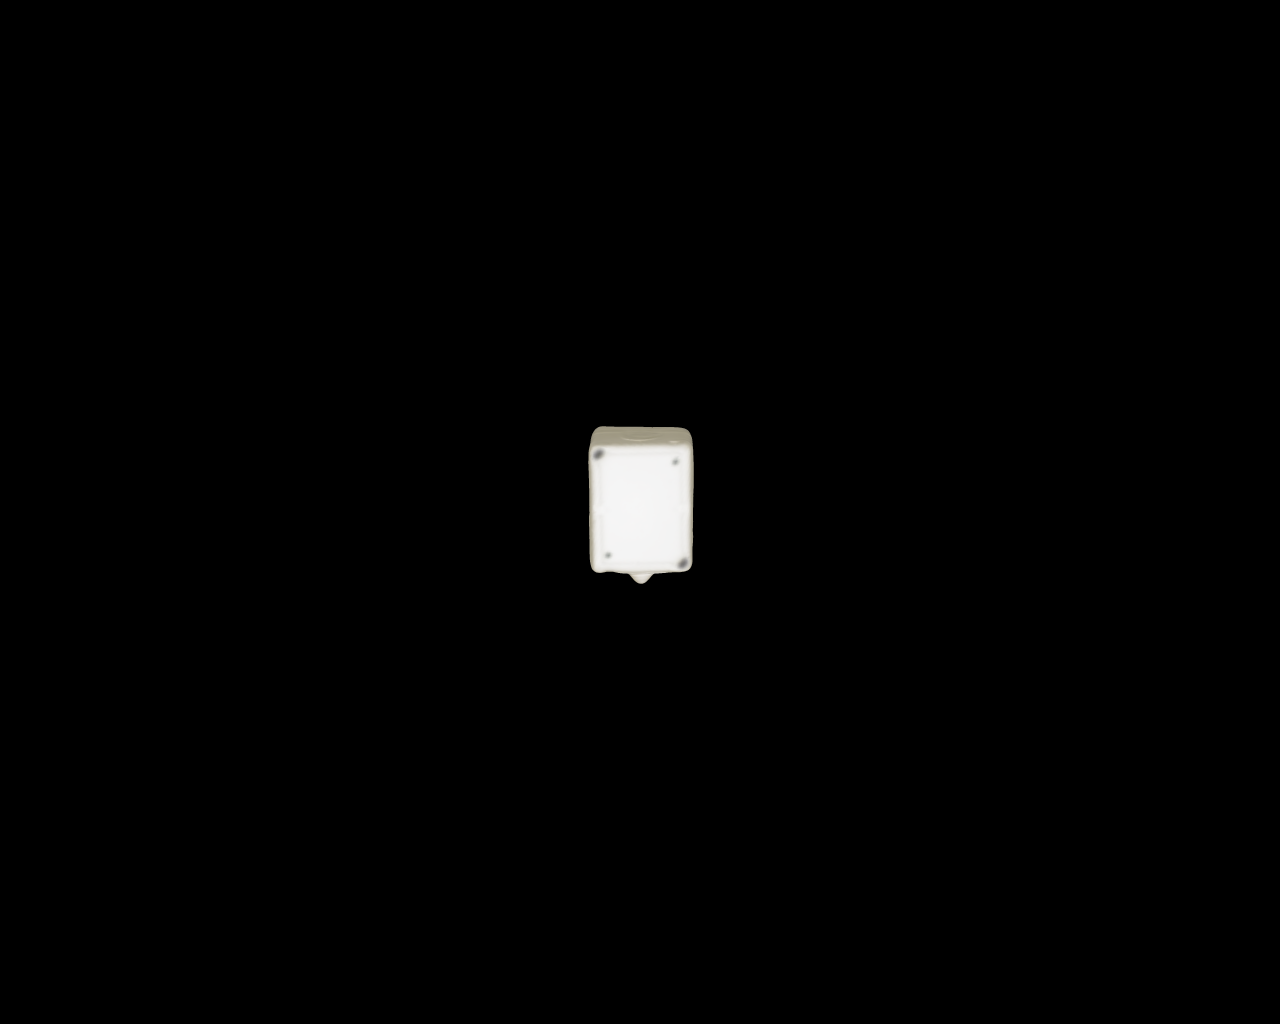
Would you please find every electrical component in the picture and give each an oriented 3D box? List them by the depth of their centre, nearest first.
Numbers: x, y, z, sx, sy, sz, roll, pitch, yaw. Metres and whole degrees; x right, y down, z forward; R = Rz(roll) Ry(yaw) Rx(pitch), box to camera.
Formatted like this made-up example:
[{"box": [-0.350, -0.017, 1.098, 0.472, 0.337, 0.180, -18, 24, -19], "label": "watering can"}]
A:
[{"box": [0.001, -0.003, 0.650, 0.062, 0.096, 0.061, 0, 16, 0], "label": "electrical component"}]
